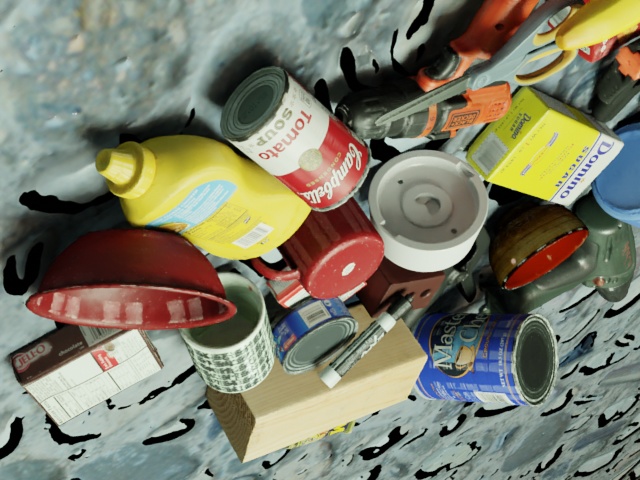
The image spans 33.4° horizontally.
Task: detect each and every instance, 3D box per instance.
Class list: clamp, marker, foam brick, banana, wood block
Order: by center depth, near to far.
[{"bbox_3d":[0.257,-0.215,0.800,0.069,0.037,0.198,21,117,-36],"label":"banana"},{"bbox_3d":[0.309,-0.168,0.978,0.165,0.036,0.209,-41,170,18],"label":"clamp"},{"bbox_3d":[0.047,0.098,1.058,0.121,0.020,0.020,-44,149,-4],"label":"marker"},{"bbox_3d":[0.079,0.041,1.099,0.078,0.051,0.053,-9,140,-36],"label":"foam brick"},{"bbox_3d":[-0.005,0.144,1.123,0.205,0.091,0.090,-16,145,-28],"label":"wood block"},{"bbox_3d":[0.148,0.030,1.165,0.120,0.039,0.172,-22,150,-40],"label":"clamp"}]

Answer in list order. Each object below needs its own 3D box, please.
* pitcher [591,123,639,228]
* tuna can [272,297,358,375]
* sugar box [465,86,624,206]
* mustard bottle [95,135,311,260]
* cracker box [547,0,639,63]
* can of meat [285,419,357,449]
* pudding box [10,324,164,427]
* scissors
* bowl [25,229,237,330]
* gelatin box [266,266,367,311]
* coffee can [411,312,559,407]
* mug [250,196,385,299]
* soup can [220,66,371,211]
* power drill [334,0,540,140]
[{"bbox_3d":[0.411,-0.046,1.209,0.242,0.149,0.145,11,127,-45],"label":"pitcher"},{"bbox_3d":[-0.007,0.092,1.045,0.086,0.034,0.086,-27,152,-16],"label":"tuna can"},{"bbox_3d":[0.229,-0.090,1.069,0.175,0.048,0.093,12,126,-48],"label":"sugar box"},{"bbox_3d":[-0.097,-0.037,0.824,0.096,0.058,0.191,-32,152,26],"label":"mustard bottle"},{"bbox_3d":[0.293,-0.262,0.873,0.213,0.072,0.164,-30,149,-8],"label":"cracker box"},{"bbox_3d":[-0.004,0.187,1.215,0.083,0.057,0.102,-12,141,-27],"label":"can of meat"},{"bbox_3d":[-0.203,0.108,0.942,0.113,0.039,0.090,-27,148,-8],"label":"pudding box"},{"bbox_3d":[0.134,-0.143,0.828,0.201,0.016,0.096,-17,146,-33],"label":"scissors"},{"bbox_3d":[-0.145,0.029,0.833,0.162,0.055,0.162,0,165,0],"label":"bowl"},{"bbox_3d":[-0.003,0.042,1.045,0.073,0.030,0.089,-38,151,5],"label":"gelatin box"},{"bbox_3d":[0.183,0.133,1.207,0.141,0.103,0.102,-3,171,40],"label":"coffee can"},{"bbox_3d":[-0.006,0.001,0.938,0.117,0.081,0.093,-20,145,-23],"label":"mug"},{"bbox_3d":[-0.018,-0.077,0.811,0.068,0.068,0.102,-42,128,12],"label":"soup can"},{"bbox_3d":[0.109,-0.160,0.856,0.184,0.057,0.188,-15,146,-37],"label":"power drill"}]
